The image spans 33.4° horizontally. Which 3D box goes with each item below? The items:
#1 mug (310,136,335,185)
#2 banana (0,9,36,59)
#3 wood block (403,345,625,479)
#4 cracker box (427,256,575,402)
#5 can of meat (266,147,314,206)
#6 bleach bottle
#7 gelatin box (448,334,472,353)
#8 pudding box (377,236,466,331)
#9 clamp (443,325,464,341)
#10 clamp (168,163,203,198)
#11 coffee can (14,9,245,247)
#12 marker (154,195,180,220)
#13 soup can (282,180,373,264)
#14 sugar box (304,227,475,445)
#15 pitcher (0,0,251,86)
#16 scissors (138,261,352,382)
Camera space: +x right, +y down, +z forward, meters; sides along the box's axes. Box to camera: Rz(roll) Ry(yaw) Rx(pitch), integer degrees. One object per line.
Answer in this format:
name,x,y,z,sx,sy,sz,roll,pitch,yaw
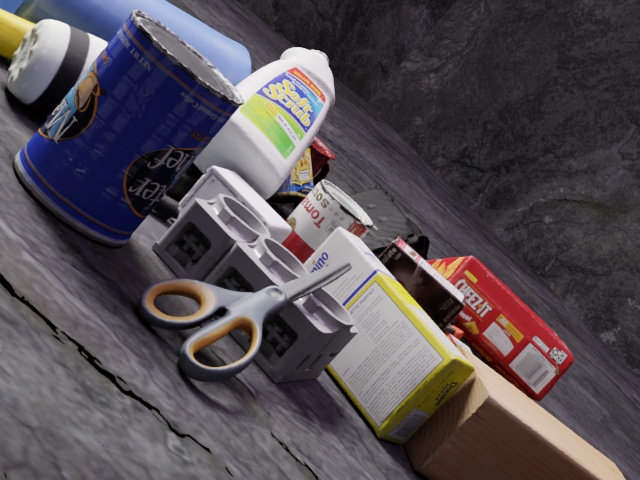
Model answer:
mug,-0.035,-0.100,1.372,0.117,0.081,0.093,29,17,-48
banana,-0.282,-0.189,0.923,0.197,0.070,0.037,19,68,-50
wood block,0.173,0.196,0.922,0.206,0.091,0.090,38,12,-21
cracker box,0.184,0.097,1.232,0.164,0.072,0.214,44,-6,-4
can of meat,-0.045,-0.087,1.258,0.102,0.057,0.084,6,78,-71
bleach bottle,-0.045,-0.135,1.072,0.102,0.068,0.250,48,35,-14
gelatin box,0.116,0.138,0.990,0.030,0.073,0.089,37,12,-19
pudding box,0.068,0.067,0.996,0.090,0.113,0.039,41,14,1
clamp,0.070,0.062,1.148,0.164,0.036,0.210,31,2,-35
clamp,-0.123,-0.055,1.008,0.120,0.039,0.171,43,13,33
coffee can,-0.138,-0.080,0.775,0.102,0.140,0.103,40,11,-10
marker,-0.166,-0.053,0.895,0.121,0.020,0.020,36,13,-29
soup can,-0.007,0.001,1.020,0.068,0.102,0.068,40,12,-10
sugar box,0.042,0.079,0.913,0.048,0.093,0.176,31,16,-49
pitcher,-0.203,-0.201,1.083,0.242,0.149,0.145,30,56,-37
scissors,-0.054,0.036,0.761,0.096,0.016,0.201,31,33,9
